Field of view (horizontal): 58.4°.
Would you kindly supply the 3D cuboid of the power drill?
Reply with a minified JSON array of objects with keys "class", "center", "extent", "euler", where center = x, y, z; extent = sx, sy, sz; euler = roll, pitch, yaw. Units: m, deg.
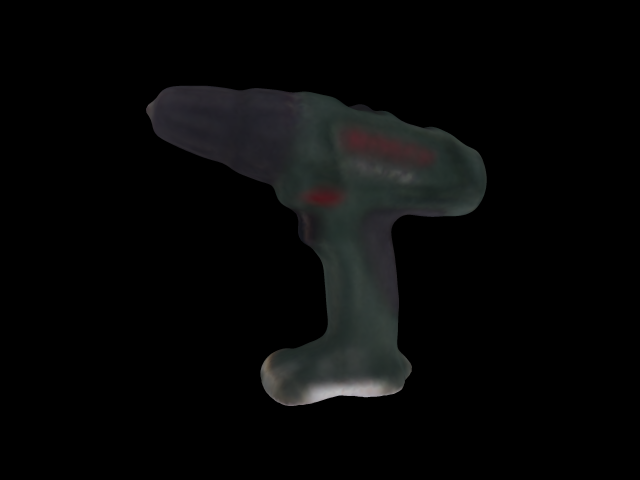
[{"class":"power drill","center":[0.004,0.001,0.400],"extent":[0.230,0.208,0.075],"euler":[-3,11,-16]}]
